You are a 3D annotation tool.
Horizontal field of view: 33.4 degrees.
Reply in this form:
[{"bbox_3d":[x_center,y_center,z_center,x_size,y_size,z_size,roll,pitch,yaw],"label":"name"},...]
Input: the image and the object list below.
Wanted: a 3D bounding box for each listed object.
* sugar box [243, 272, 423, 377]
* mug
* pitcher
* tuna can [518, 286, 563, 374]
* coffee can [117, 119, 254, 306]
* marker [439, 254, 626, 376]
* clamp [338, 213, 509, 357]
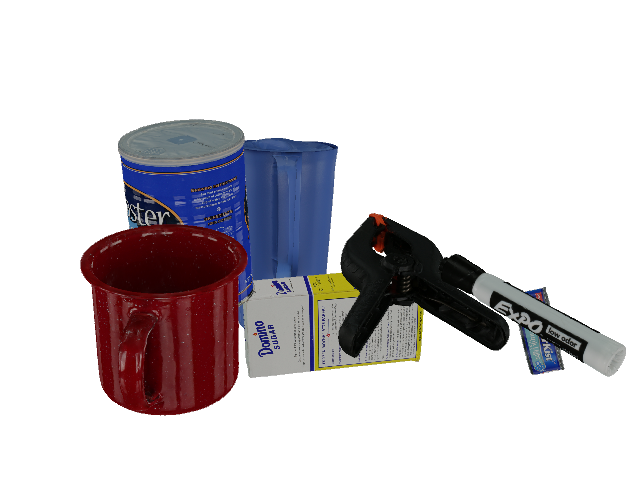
[{"bbox_3d":[0.012,0.080,1.058,0.176,0.093,0.048,-3,27,-6],"label":"sugar box"},{"bbox_3d":[-0.089,0.051,0.602,0.093,0.081,0.117,4,25,5],"label":"mug"},{"bbox_3d":[-0.048,-0.004,1.334,0.145,0.243,0.148,11,14,38],"label":"pitcher"},{"bbox_3d":[0.221,0.092,1.082,0.034,0.086,0.086,-13,-3,12],"label":"tuna can"},{"bbox_3d":[-0.110,-0.020,0.893,0.103,0.140,0.103,-2,23,1],"label":"coffee can"},{"bbox_3d":[0.115,0.039,0.601,0.121,0.020,0.020,31,20,36],"label":"marker"},{"bbox_3d":[0.070,0.033,0.792,0.120,0.039,0.171,8,32,-7],"label":"clamp"}]
